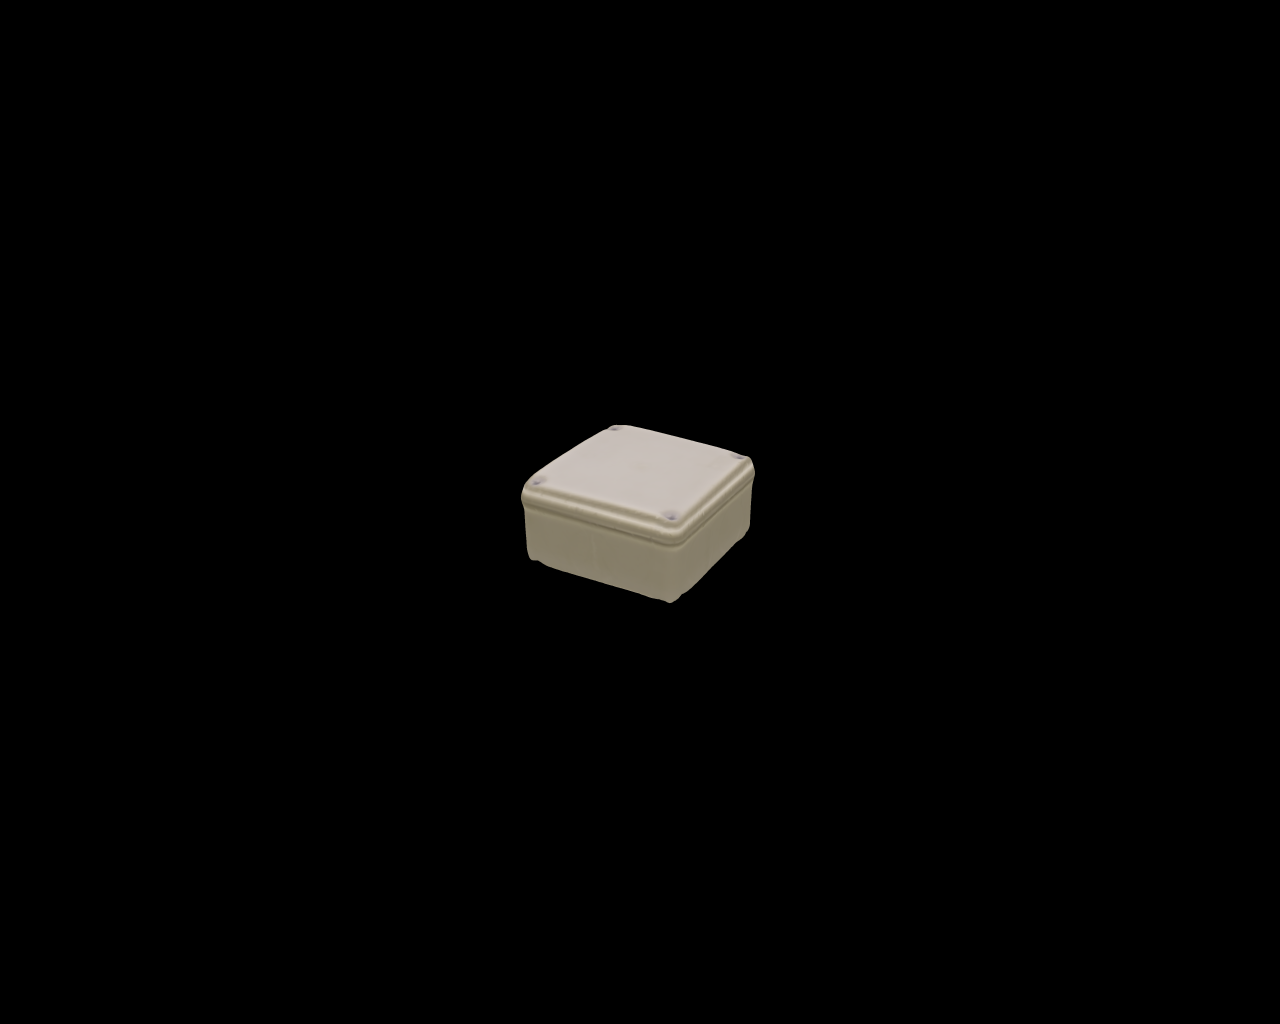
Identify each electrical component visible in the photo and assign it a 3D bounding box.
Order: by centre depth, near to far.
[{"bbox_3d":[0.001,-0.003,0.650,0.109,0.056,0.109,16,32,27],"label":"electrical component"}]
